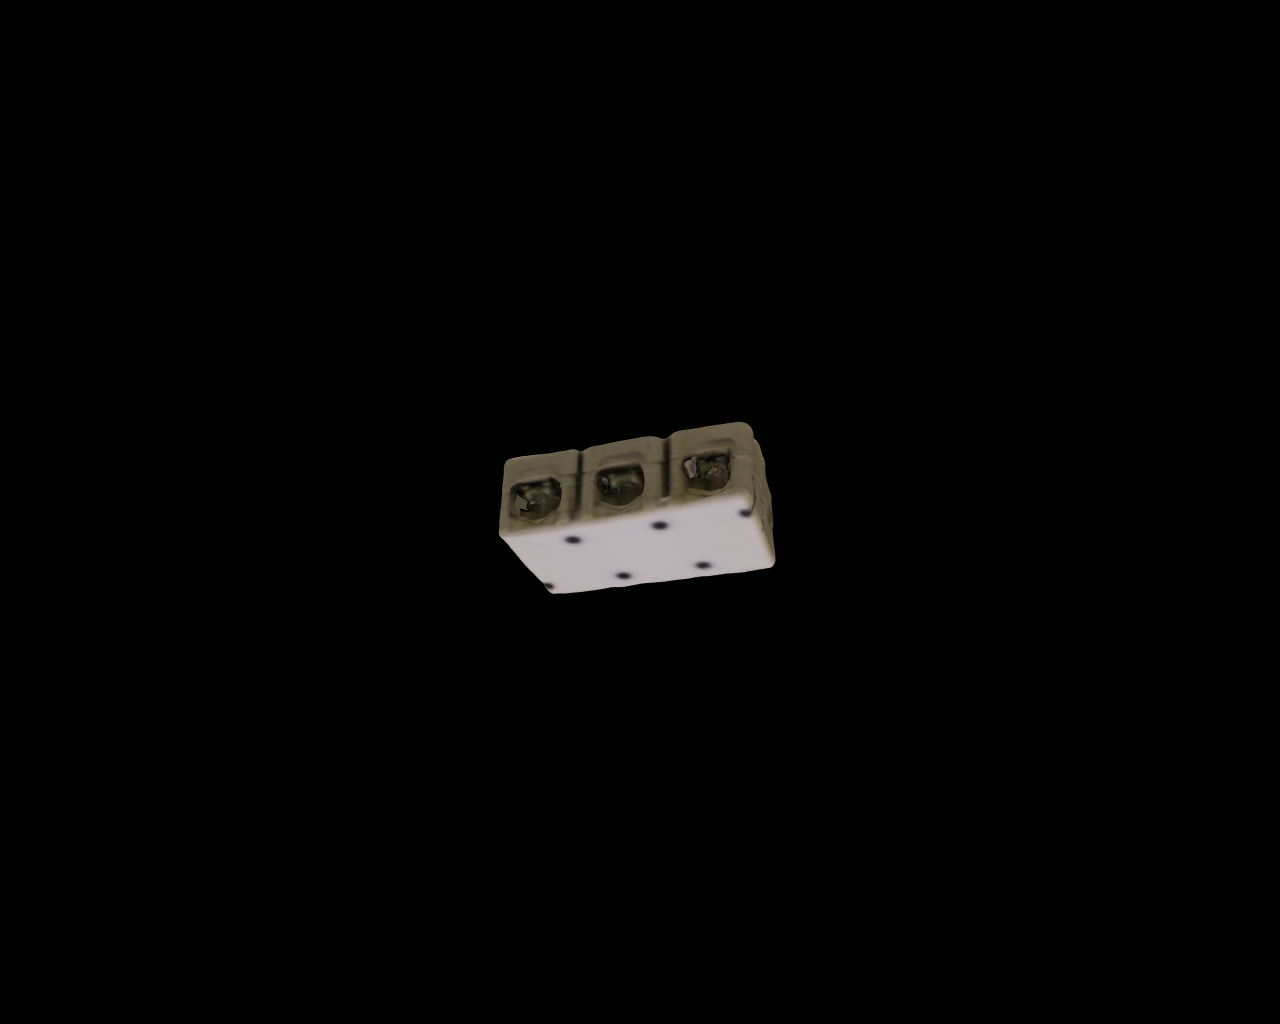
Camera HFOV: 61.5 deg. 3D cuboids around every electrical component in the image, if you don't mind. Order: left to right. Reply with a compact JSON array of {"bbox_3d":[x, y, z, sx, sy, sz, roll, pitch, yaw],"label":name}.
[{"bbox_3d":[0.001,-0.003,0.650,0.150,0.062,0.089,-8,-32,14],"label":"electrical component"}]
